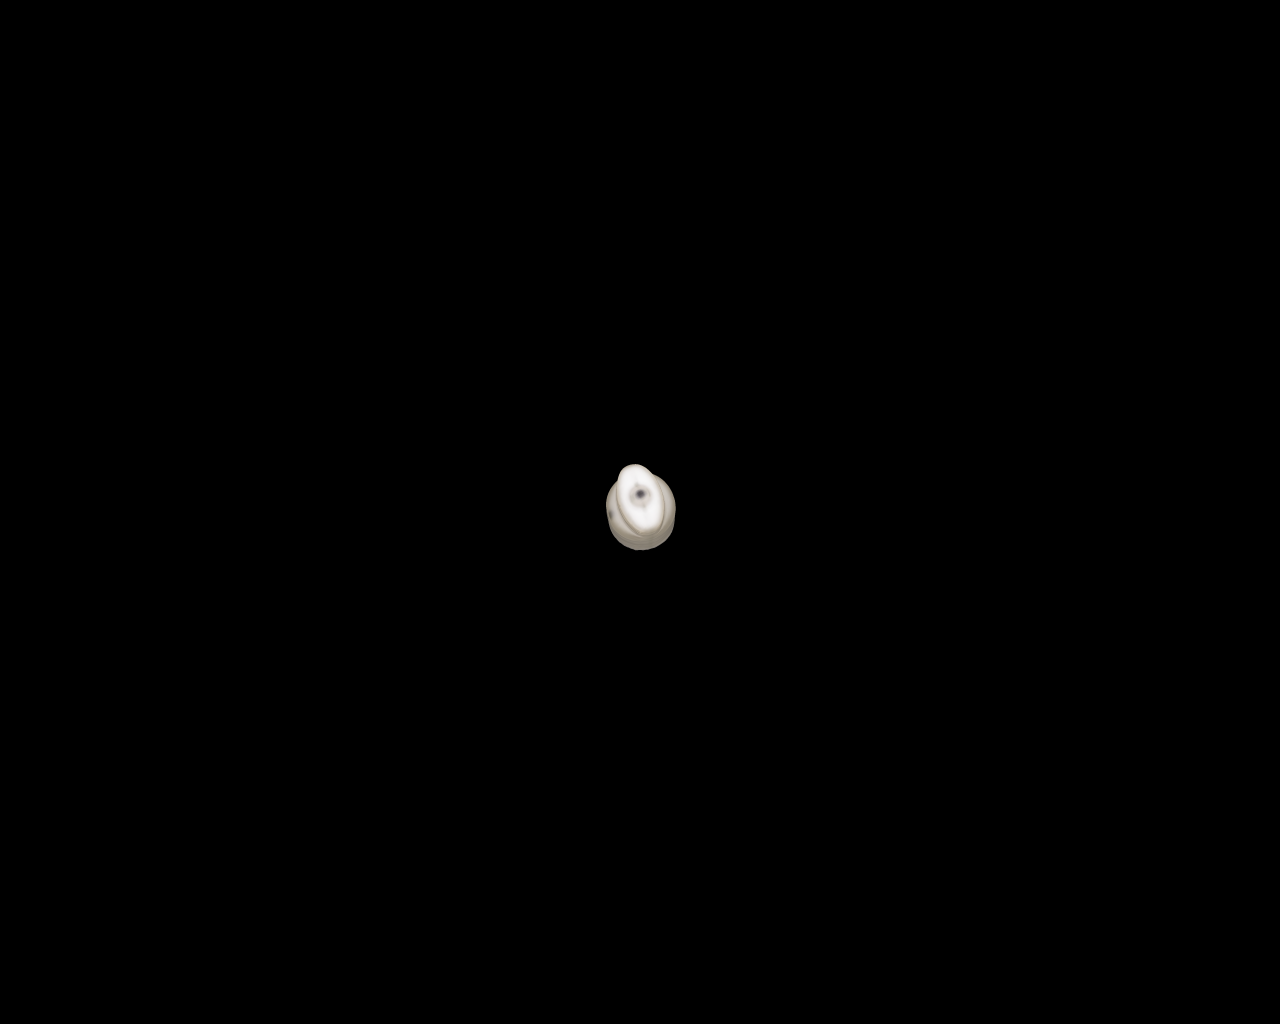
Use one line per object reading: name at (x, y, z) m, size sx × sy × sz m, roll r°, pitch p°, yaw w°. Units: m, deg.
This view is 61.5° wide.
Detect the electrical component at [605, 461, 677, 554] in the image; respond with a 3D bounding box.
electrical component at (0.001, -0.003, 0.650) m, size 0.043 × 0.043 × 0.081 m, roll 0°, pitch -12°, yaw 0°
